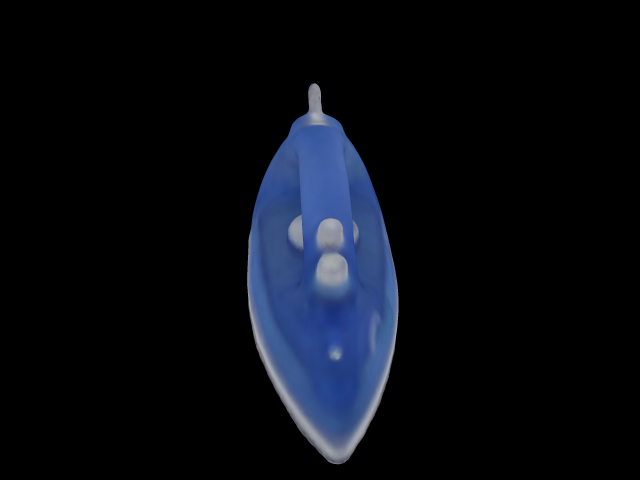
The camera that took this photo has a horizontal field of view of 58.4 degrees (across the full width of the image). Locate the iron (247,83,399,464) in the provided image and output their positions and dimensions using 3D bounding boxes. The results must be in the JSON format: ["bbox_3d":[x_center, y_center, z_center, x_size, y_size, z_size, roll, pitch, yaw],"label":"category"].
[{"bbox_3d":[0.004,0.001,0.400,0.118,0.141,0.258,-3,37,-4],"label":"iron"}]
